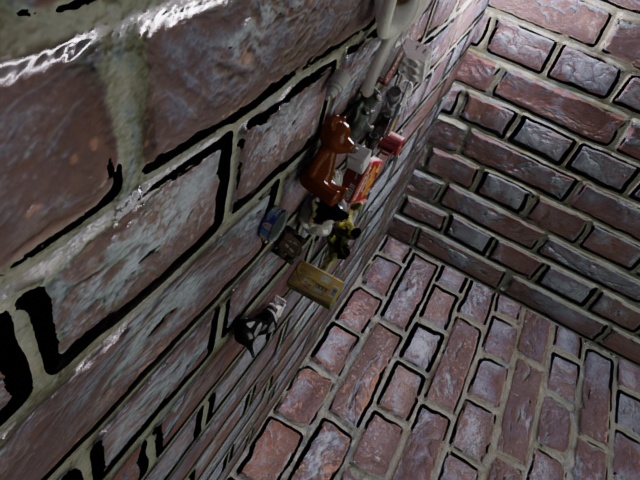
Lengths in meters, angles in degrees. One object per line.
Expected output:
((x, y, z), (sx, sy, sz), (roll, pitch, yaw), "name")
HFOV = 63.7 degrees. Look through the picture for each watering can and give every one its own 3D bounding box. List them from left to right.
((0.175, -0.509, 1.166), (0.229, 0.104, 0.339), (-51, 164, -46), "watering can")

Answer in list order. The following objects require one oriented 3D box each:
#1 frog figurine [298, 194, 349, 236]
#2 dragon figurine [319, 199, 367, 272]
((0.004, -0.074, 1.465), (0.138, 0.123, 0.158), (-31, 179, -11), "frog figurine")
((0.071, 0.009, 2.013), (0.412, 0.122, 0.242), (-60, 177, -4), "dragon figurine")
